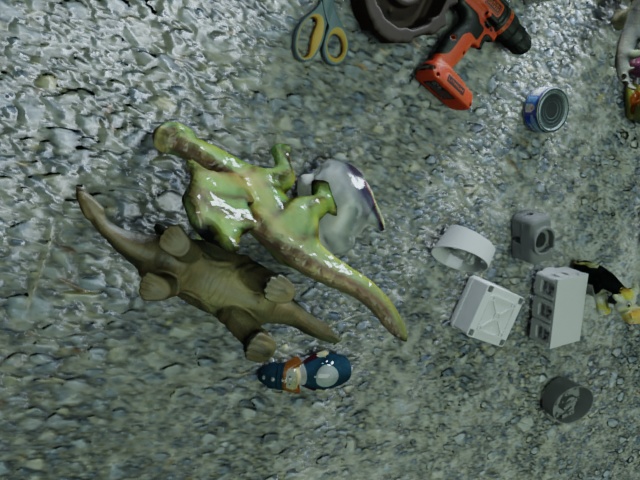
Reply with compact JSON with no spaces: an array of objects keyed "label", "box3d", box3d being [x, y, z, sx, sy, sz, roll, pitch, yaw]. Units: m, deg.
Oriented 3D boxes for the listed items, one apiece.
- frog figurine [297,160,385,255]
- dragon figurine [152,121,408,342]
[{"label":"frog figurine","box3d":[0.002,-0.039,0.767,0.159,0.139,0.121,-27,-12,-2]},{"label":"dragon figurine","box3d":[-0.069,-0.016,0.631,0.415,0.120,0.243,46,26,21]}]
